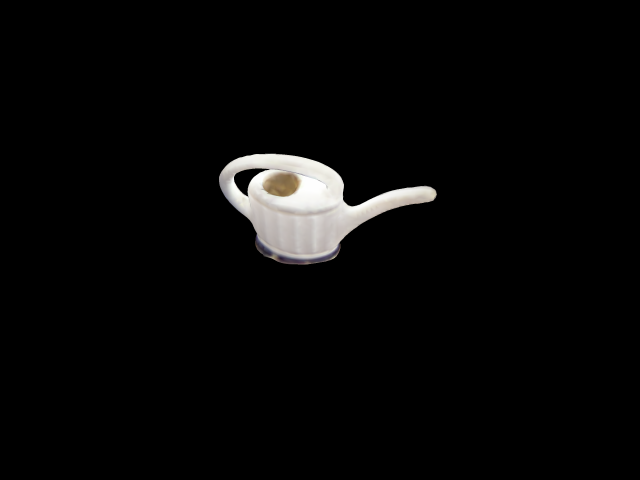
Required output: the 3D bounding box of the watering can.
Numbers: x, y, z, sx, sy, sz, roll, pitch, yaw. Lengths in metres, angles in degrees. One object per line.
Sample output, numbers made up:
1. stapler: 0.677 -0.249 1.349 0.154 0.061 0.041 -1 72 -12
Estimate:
1. watering can: 0.003 -0.043 0.850 0.348 0.106 0.219 11 -38 9
